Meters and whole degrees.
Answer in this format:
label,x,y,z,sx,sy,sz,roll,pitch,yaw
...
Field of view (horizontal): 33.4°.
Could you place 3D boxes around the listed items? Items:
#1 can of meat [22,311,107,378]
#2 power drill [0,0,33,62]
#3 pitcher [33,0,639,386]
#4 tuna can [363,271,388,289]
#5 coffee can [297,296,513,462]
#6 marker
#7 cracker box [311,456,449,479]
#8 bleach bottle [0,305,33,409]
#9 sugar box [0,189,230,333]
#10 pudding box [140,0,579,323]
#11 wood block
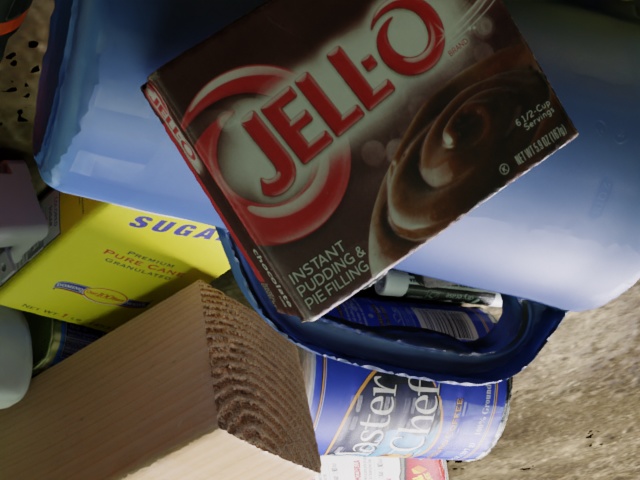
label,x,y,z,sx,sy,sz,roll,pitch,yaw
can of meat,-0.151,0.071,0.649,0.083,0.057,0.102,20,144,-40
power drill,-0.194,-0.103,0.365,0.187,0.057,0.185,14,142,-30
pitcher,0.013,-0.042,0.431,0.242,0.149,0.145,10,144,-20
tuna can,-0.004,0.001,0.595,0.086,0.034,0.086,-5,149,-3
coffee can,0.035,0.087,0.678,0.140,0.103,0.103,6,146,-22
marker,0.092,0.032,0.680,0.121,0.020,0.020,7,146,-23
cracker box,-0.014,0.168,0.831,0.214,0.072,0.164,-11,147,7
bleach bottle,-0.283,0.105,0.615,0.251,0.068,0.102,-32,140,28
sugar box,-0.084,-0.011,0.549,0.093,0.048,0.177,19,141,-38
pudding box,0.013,-0.042,0.344,0.113,0.090,0.039,-35,-169,-14
wood block,-0.113,0.119,0.590,0.206,0.091,0.090,-30,141,21
